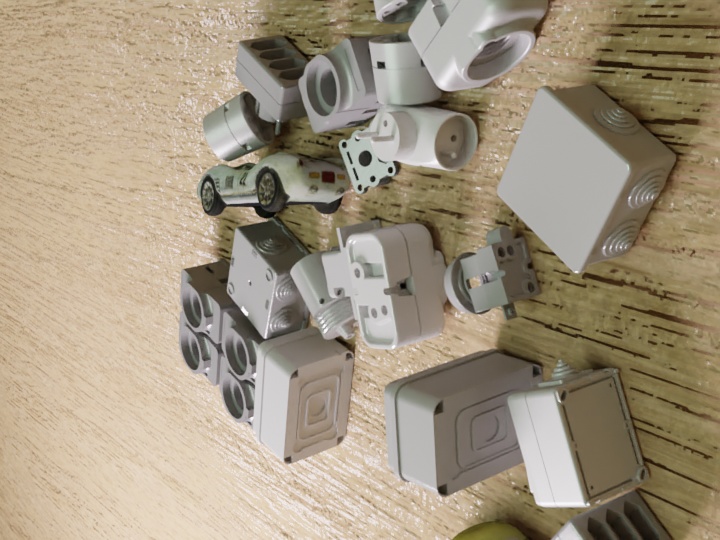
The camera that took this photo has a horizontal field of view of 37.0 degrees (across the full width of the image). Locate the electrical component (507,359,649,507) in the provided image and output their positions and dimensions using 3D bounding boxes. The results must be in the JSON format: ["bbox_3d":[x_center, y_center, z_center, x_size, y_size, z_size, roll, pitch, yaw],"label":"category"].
[{"bbox_3d":[0.145,0.109,0.741,0.061,0.062,0.096,-20,85,57],"label":"electrical component"}]

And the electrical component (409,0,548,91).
[{"bbox_3d":[0.082,-0.169,0.741,0.059,0.054,0.095,64,145,19],"label":"electrical component"}]

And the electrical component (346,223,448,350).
[{"bbox_3d":[0.033,0.012,0.877,0.054,0.059,0.095,-2,99,57],"label":"electrical component"}]

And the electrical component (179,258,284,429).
[{"bbox_3d":[-0.131,0.080,1.147,0.186,0.060,0.105,39,132,43],"label":"electrical component"}]

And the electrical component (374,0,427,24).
[{"bbox_3d":[0.034,-0.216,0.798,0.055,0.055,0.047,-24,77,57],"label":"electrical component"}]

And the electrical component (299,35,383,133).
[{"bbox_3d":[-0.009,-0.152,0.882,0.089,0.056,0.050,-26,79,56],"label":"electrical component"}]

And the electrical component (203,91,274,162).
[{"bbox_3d":[-0.116,-0.134,1.021,0.047,0.055,0.055,-24,79,22],"label":"electrical component"}]

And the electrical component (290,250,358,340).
[{"bbox_3d":[-0.027,0.027,0.987,0.081,0.043,0.043,61,144,22],"label":"electrical component"}]

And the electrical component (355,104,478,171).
[{"bbox_3d":[0.035,-0.102,0.814,0.077,0.079,0.043,24,116,51],"label":"electrical component"}]

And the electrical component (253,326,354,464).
[{"bbox_3d":[-0.056,0.119,1.033,0.057,0.078,0.113,34,129,42],"label":"electrical component"}]

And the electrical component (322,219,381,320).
[{"bbox_3d":[0.000,0.000,0.939,0.064,0.042,0.081,-7,95,60],"label":"electrical component"}]

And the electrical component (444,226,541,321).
[{"bbox_3d":[0.096,0.006,0.794,0.055,0.048,0.066,-21,84,49],"label":"electrical component"}]

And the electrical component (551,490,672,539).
[{"bbox_3d":[0.164,0.199,0.742,0.047,0.066,0.076,57,142,28],"label":"electrical component"}]

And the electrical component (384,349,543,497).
[{"bbox_3d":[0.077,0.110,0.797,0.057,0.113,0.078,15,114,50],"label":"electrical component"}]

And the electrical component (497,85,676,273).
[{"bbox_3d":[0.145,-0.061,0.692,0.099,0.048,0.099,51,139,34],"label":"electrical component"}]

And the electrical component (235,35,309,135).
[{"bbox_3d":[-0.076,-0.161,0.989,0.083,0.047,0.075,49,142,35],"label":"electrical component"}]

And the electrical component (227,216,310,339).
[{"bbox_3d":[-0.090,0.008,1.069,0.099,0.048,0.099,47,137,38],"label":"electrical component"}]

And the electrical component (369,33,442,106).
[{"bbox_3d":[0.036,-0.153,0.817,0.055,0.055,0.047,21,122,52],"label":"electrical component"}]
